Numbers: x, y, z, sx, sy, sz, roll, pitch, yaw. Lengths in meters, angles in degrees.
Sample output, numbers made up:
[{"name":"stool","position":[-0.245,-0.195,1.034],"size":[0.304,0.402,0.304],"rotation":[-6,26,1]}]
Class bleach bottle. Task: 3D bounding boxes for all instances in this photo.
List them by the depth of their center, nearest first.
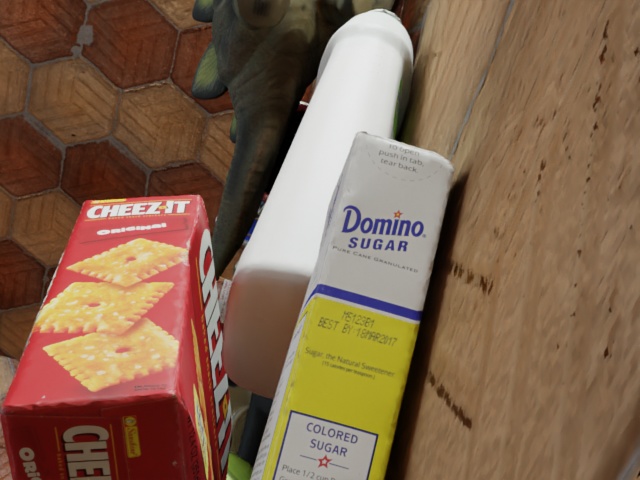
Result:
[{"name":"bleach bottle","position":[0.012,-0.039,0.582],"size":[0.103,0.068,0.250],"rotation":[100,-175,-46]}]

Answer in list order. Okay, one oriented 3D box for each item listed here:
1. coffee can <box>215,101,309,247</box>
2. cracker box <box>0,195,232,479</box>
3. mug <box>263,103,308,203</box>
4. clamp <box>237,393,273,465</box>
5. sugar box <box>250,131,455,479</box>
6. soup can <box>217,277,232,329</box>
[{"name":"coffee can","position":[-0.042,-0.068,1.106],"size":[0.103,0.102,0.140],"rotation":[-86,12,-71]},{"name":"cracker box","position":[-0.080,0.090,0.492],"size":[0.213,0.072,0.164],"rotation":[-97,4,-68]},{"name":"mug","position":[-0.029,-0.065,0.947],"size":[0.117,0.093,0.081],"rotation":[-41,2,5]},{"name":"clamp","position":[-0.032,0.099,0.744],"size":[0.210,0.036,0.164],"rotation":[134,139,-65]},{"name":"sugar box","position":[0.006,0.058,0.401],"size":[0.093,0.048,0.176],"rotation":[111,177,-72]},{"name":"soup can","position":[-0.065,0.070,0.897],"size":[0.068,0.102,0.068],"rotation":[-166,91,-86]}]
